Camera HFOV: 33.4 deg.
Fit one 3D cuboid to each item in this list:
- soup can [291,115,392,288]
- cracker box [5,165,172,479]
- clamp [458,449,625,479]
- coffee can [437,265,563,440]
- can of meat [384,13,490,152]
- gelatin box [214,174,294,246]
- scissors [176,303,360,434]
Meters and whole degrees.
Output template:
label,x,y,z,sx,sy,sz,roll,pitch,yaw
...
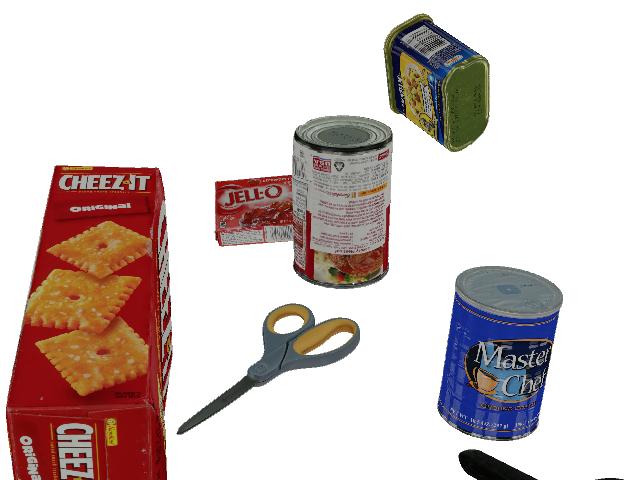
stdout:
label,x,y,z,sx,sy,sz,roll,pitch,yaw
soup can,0.015,-0.027,0.732,0.068,0.102,0.068,0,25,0
cracker box,-0.118,0.080,0.588,0.072,0.164,0.213,0,33,-6
clamp,0.194,0.236,0.855,0.210,0.036,0.164,0,34,24
coffee can,0.174,0.109,1.046,0.103,0.140,0.103,5,23,-2
can of meat,0.108,-0.142,0.973,0.057,0.102,0.084,-31,50,-18
gelatin box,-0.067,-0.032,1.129,0.089,0.073,0.030,-4,-42,-1
scissors,-0.057,0.103,0.924,0.201,0.016,0.096,-20,36,-30
